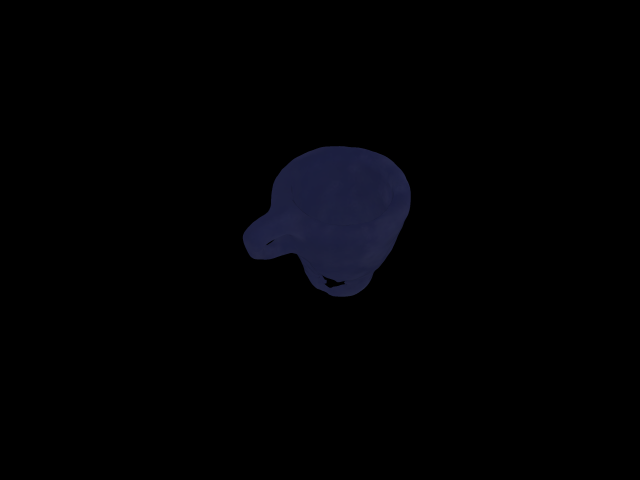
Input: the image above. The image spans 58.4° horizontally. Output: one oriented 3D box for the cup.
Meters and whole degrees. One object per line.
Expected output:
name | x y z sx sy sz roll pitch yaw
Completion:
cup | 0.004 0.001 0.400 0.118 0.095 0.091 -27 53 -22
